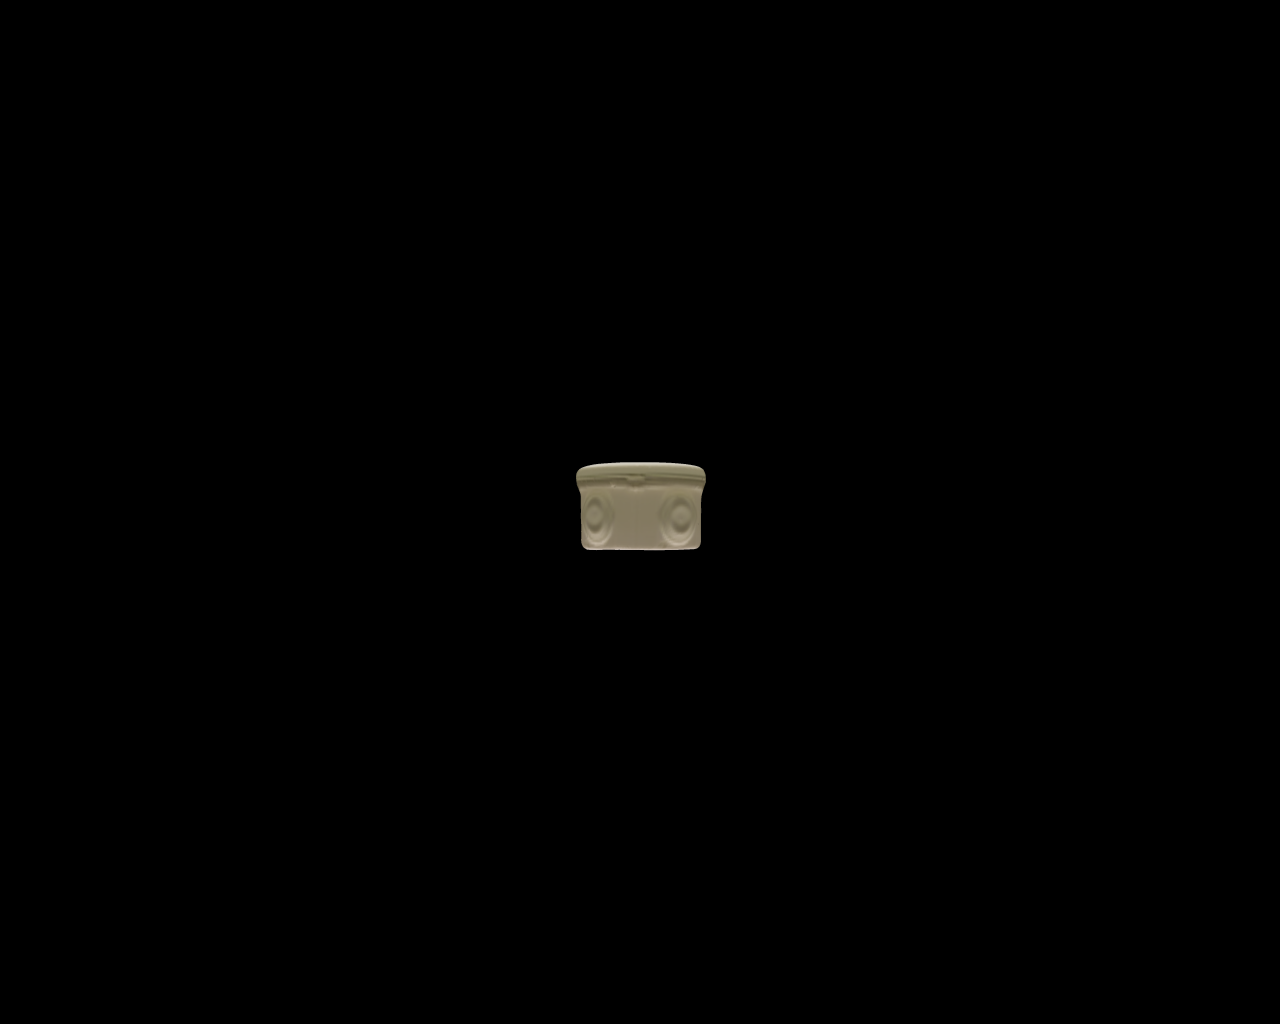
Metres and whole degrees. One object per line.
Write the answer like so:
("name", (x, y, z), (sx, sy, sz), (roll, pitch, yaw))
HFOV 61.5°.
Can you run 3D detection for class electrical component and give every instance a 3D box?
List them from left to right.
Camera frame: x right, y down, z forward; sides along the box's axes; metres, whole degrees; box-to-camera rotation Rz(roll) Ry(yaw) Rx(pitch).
("electrical component", (0.001, -0.003, 0.650), (0.080, 0.051, 0.080), (0, -2, 0))
